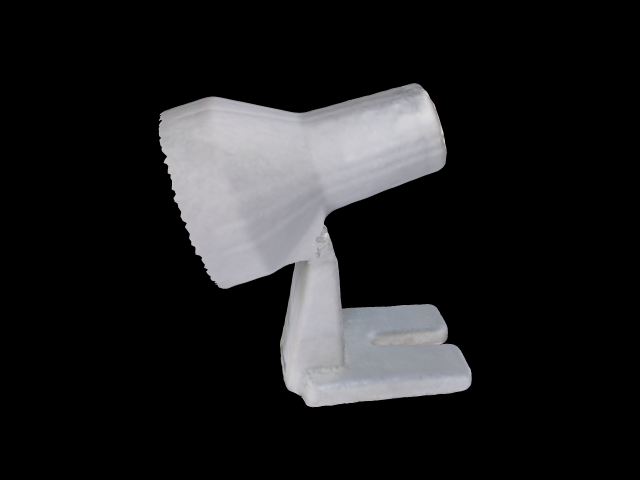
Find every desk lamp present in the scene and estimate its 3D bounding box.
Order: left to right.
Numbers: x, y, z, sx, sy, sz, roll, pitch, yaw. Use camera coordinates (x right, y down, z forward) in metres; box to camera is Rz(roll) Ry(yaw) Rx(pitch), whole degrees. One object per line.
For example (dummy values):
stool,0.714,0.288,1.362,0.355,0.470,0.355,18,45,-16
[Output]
desk lamp,0.004,0.001,0.400,0.203,0.214,0.117,-4,28,-7
